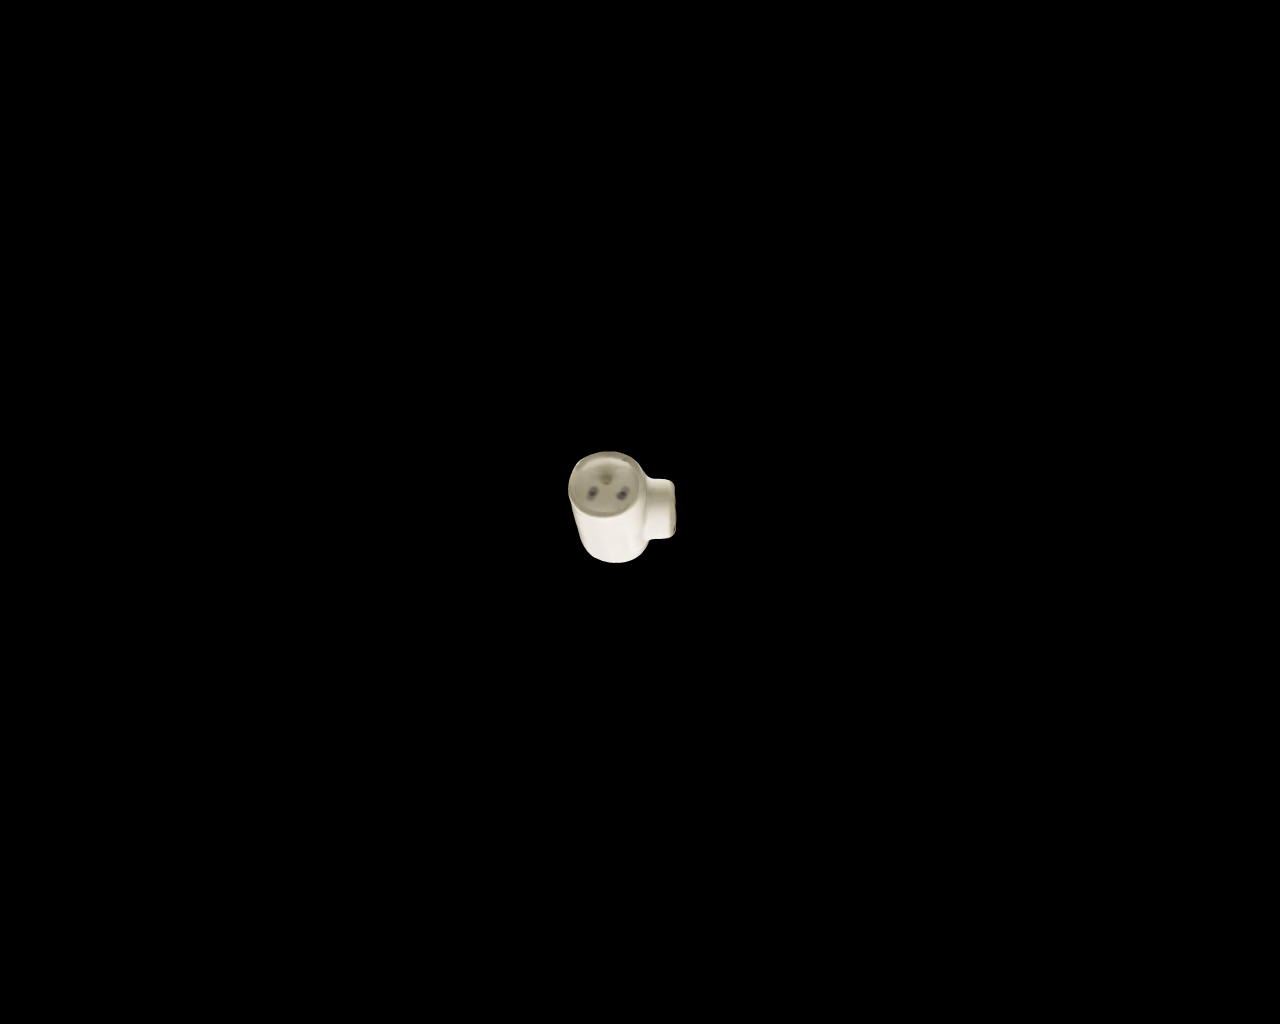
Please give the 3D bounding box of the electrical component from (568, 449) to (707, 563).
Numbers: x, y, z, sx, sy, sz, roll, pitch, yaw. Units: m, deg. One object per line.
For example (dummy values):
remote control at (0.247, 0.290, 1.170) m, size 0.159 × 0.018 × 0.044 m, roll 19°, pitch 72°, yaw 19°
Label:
electrical component at (0.001, -0.003, 0.650) m, size 0.079 × 0.043 × 0.077 m, roll -1°, pitch -23°, yaw 3°
